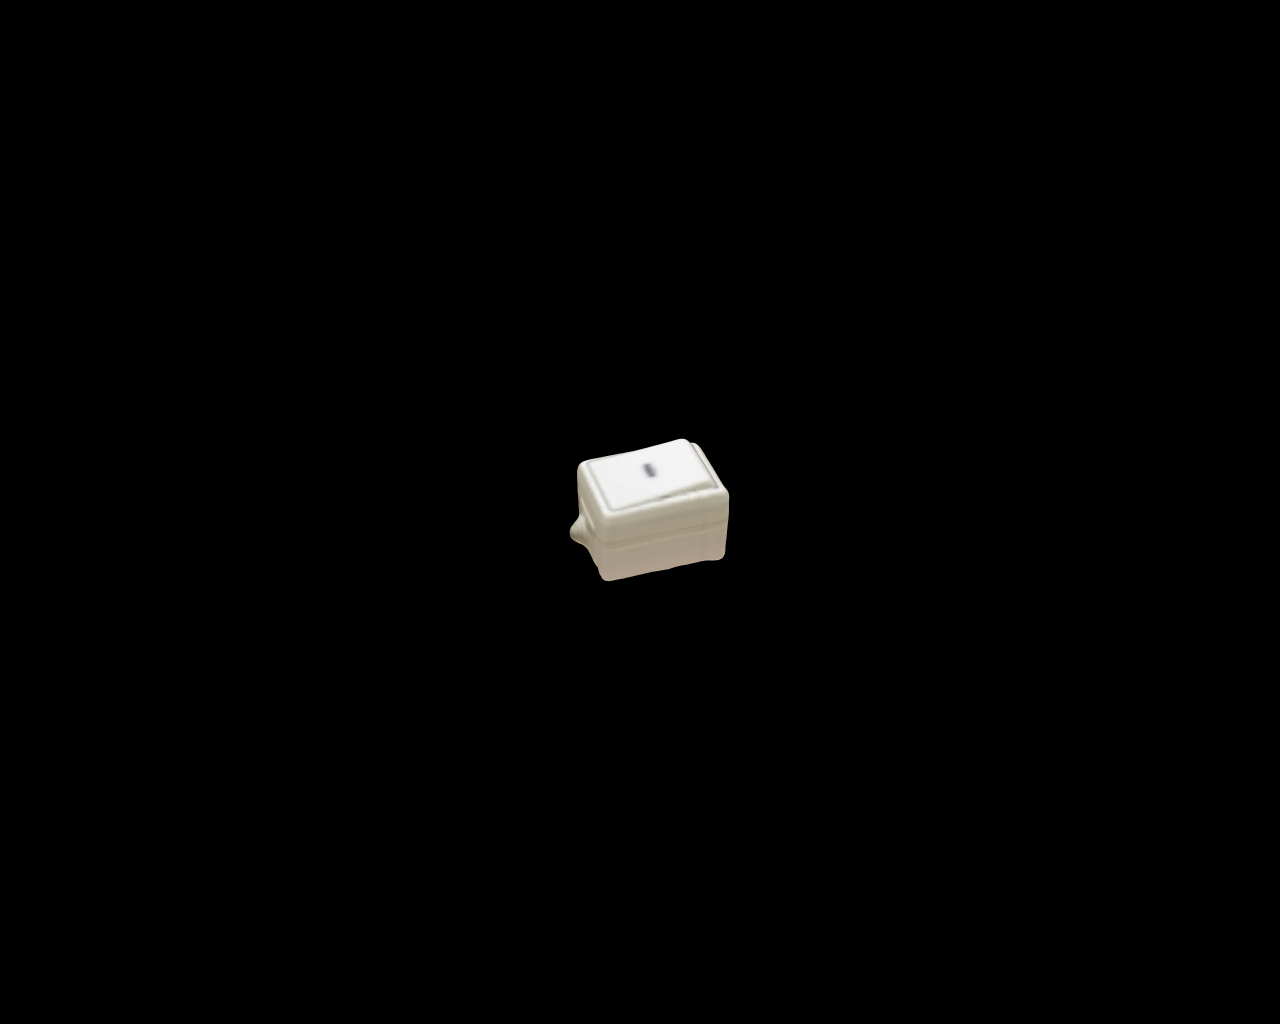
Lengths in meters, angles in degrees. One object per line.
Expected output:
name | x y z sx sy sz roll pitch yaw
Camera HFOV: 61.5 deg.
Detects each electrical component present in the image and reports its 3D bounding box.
electrical component | 0.001 -0.003 0.650 0.096 0.061 0.062 -11 39 -13
